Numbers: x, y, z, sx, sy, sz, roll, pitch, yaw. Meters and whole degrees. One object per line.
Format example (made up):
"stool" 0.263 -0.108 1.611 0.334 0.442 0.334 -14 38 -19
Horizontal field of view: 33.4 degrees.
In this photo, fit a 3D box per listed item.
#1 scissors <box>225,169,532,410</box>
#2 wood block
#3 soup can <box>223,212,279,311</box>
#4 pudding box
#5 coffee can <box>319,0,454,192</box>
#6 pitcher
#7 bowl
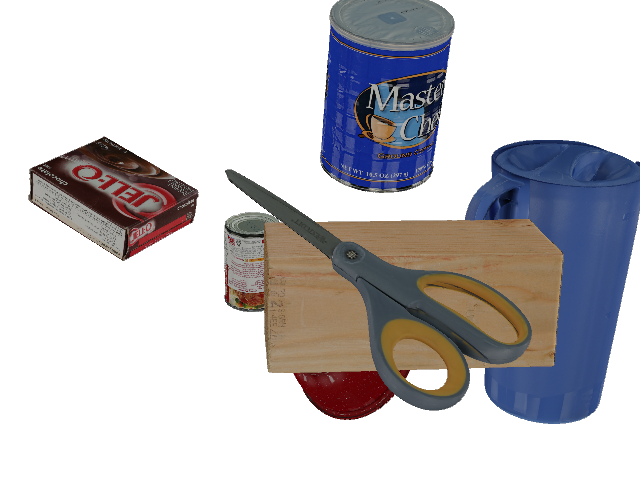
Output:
"scissors" 0.015 0.027 0.585 0.202 0.096 0.016 23 -40 13
"wood block" 0.062 0.039 0.787 0.206 0.090 0.091 -1 16 -5
"soup can" -0.082 0.025 1.280 0.068 0.102 0.068 1 25 -1
"pudding box" -0.175 -0.037 0.899 0.114 0.039 0.089 28 35 22
"coffee can" 0.054 -0.127 0.912 0.103 0.140 0.103 3 36 -2
"pitcher" 0.202 0.040 0.957 0.149 0.243 0.145 6 22 10
"bowl" 0.018 0.095 1.065 0.162 0.162 0.055 0 -16 44
